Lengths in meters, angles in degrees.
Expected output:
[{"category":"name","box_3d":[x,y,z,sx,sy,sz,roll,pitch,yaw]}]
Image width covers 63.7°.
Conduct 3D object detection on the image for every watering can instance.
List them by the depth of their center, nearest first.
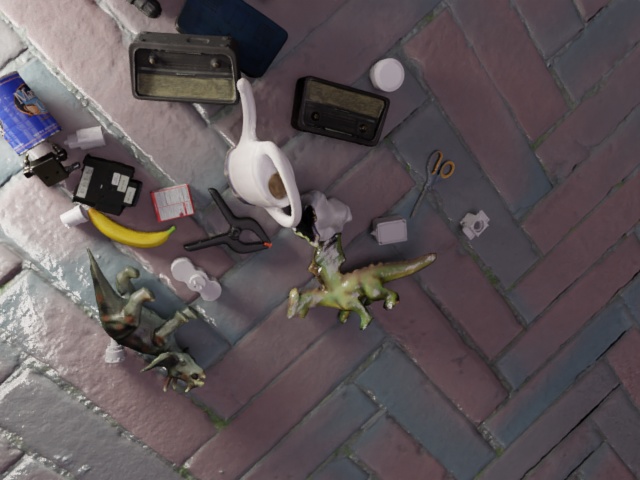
[{"category":"watering can","box_3d":[-0.143,-0.185,1.167,0.105,0.224,0.343,-32,111,-29]}]

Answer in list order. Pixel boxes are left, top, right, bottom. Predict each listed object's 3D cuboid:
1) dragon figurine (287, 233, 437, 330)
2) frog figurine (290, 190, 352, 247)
[{"category":"dragon figurine","box_3d":[0.087,0.089,1.367,0.410,0.123,0.241,-40,104,1]},{"category":"frog figurine","box_3d":[0.004,-0.067,1.324,0.162,0.122,0.136,-34,108,-47]}]
